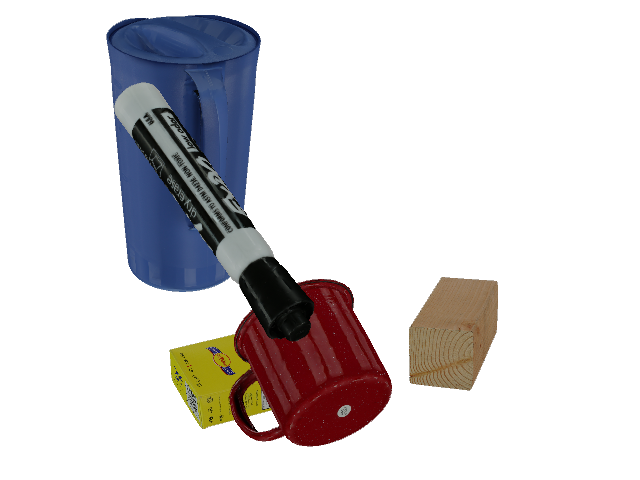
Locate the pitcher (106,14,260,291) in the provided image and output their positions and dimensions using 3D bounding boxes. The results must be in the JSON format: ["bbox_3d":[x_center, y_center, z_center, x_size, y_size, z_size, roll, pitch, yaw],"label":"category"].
[{"bbox_3d":[-0.122,-0.073,0.973,0.145,0.243,0.149,15,31,18],"label":"pitcher"}]

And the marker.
[{"bbox_3d":[-0.038,-0.011,0.378,0.020,0.020,0.121,0,44,-48],"label":"marker"}]

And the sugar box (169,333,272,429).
[{"bbox_3d":[-0.052,0.126,1.063,0.176,0.048,0.093,-15,31,-21],"label":"sugar box"}]

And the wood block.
[{"bbox_3d":[0.197,0.131,1.555,0.091,0.090,0.205,4,19,18],"label":"wood block"}]

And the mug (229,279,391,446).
[{"bbox_3d":[-0.012,0.094,0.738,0.117,0.081,0.093,-35,-35,8],"label":"mug"}]
